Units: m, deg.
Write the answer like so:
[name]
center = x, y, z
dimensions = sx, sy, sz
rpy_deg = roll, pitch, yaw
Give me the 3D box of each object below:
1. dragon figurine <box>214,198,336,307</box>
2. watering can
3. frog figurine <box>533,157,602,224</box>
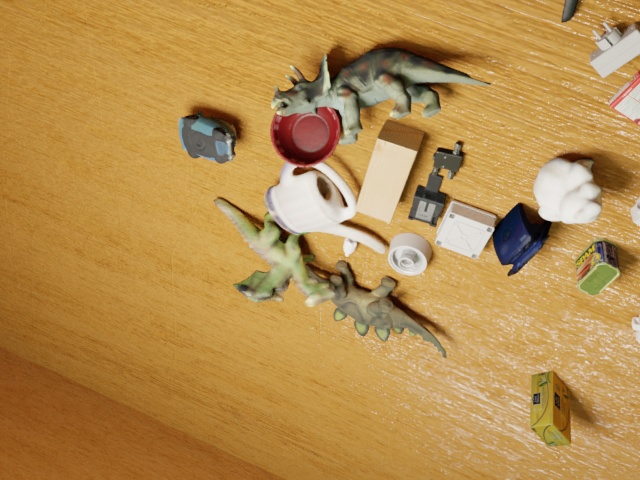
[dragon figurine]
center = -0.143, 0.052, 1.367
dimensions = 0.410, 0.248, 0.119
rpy_deg = 23, 138, 2
[watering can]
center = 0.004, -0.065, 1.295
dimensions = 0.222, 0.106, 0.342
rpy_deg = -16, 124, 35
[frog figurine]
center = 0.486, -0.086, 1.017
dimensions = 0.123, 0.163, 0.134
rpy_deg = 30, 133, -1
